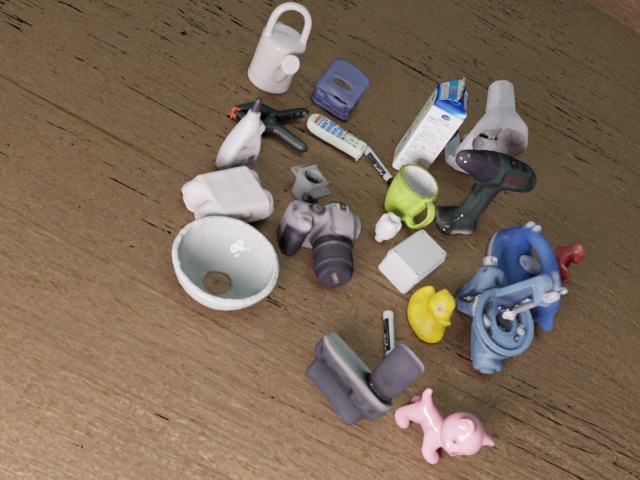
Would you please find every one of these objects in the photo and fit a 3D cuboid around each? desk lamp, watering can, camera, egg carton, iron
[{"bbox_3d":[0.382,-0.251,1.330,0.118,0.213,0.203,17,48,-15],"label":"desk lamp"},{"bbox_3d":[-0.077,-0.415,1.230,0.101,0.194,0.172,-15,62,-36],"label":"watering can"},{"bbox_3d":[0.009,0.004,1.001,0.143,0.100,0.136,11,50,-20],"label":"camera"},{"bbox_3d":[-0.157,-0.069,0.992,0.151,0.069,0.107,-19,65,-38],"label":"egg carton"},{"bbox_3d":[0.421,0.046,1.159,0.119,0.141,0.258,14,49,-18],"label":"iron"}]

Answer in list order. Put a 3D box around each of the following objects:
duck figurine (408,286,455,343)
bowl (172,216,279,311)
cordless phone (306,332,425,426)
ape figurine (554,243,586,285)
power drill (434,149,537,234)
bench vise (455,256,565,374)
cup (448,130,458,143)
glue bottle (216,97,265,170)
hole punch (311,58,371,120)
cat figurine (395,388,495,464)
[{"bbox_3d":[0.207,0.120,1.022,0.078,0.086,0.104,12,49,-19],"label":"duck figurine"},{"bbox_3d":[-0.153,0.048,0.896,0.168,0.074,0.167,15,49,-17],"label":"bowl"},{"bbox_3d":[0.071,0.176,0.835,0.147,0.185,0.094,45,47,12],"label":"cordless phone"},{"bbox_3d":[0.547,0.043,1.264,0.078,0.092,0.076,-25,68,-40],"label":"ape figurine"},{"bbox_3d":[0.325,-0.101,1.181,0.230,0.208,0.075,-2,55,-29],"label":"power drill"},{"bbox_3d":[0.319,0.102,1.004,0.122,0.219,0.207,1,54,-27],"label":"bench vise"},{"bbox_3d":[0.258,-0.256,1.350,0.092,0.095,0.117,-2,55,-29],"label":"cup"},{"bbox_3d":[-0.132,-0.190,1.032,0.078,0.173,0.037,-22,66,-39],"label":"glue bottle"},{"bbox_3d":[0.049,-0.347,1.314,0.108,0.091,0.101,33,46,0],"label":"hole punch"},{"bbox_3d":[0.193,0.279,0.864,0.067,0.117,0.127,-28,71,-41],"label":"cat figurine"}]
